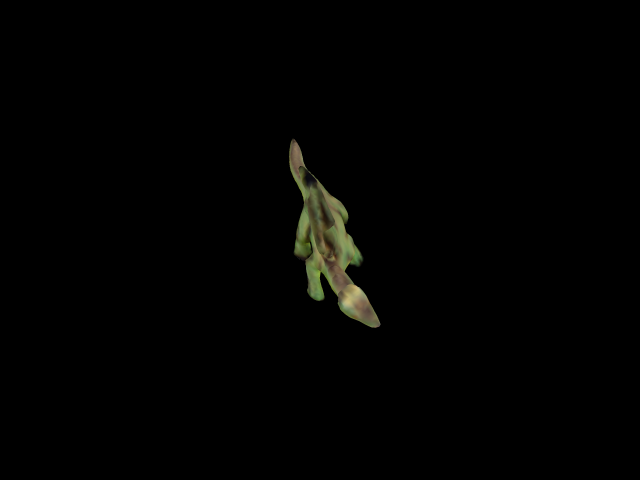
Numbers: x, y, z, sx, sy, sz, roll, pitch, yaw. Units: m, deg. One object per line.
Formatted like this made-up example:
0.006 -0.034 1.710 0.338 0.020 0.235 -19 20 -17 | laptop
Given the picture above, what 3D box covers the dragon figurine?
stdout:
0.003 -0.043 0.850 0.122 0.416 0.239 -19 -19 -6 | dragon figurine
